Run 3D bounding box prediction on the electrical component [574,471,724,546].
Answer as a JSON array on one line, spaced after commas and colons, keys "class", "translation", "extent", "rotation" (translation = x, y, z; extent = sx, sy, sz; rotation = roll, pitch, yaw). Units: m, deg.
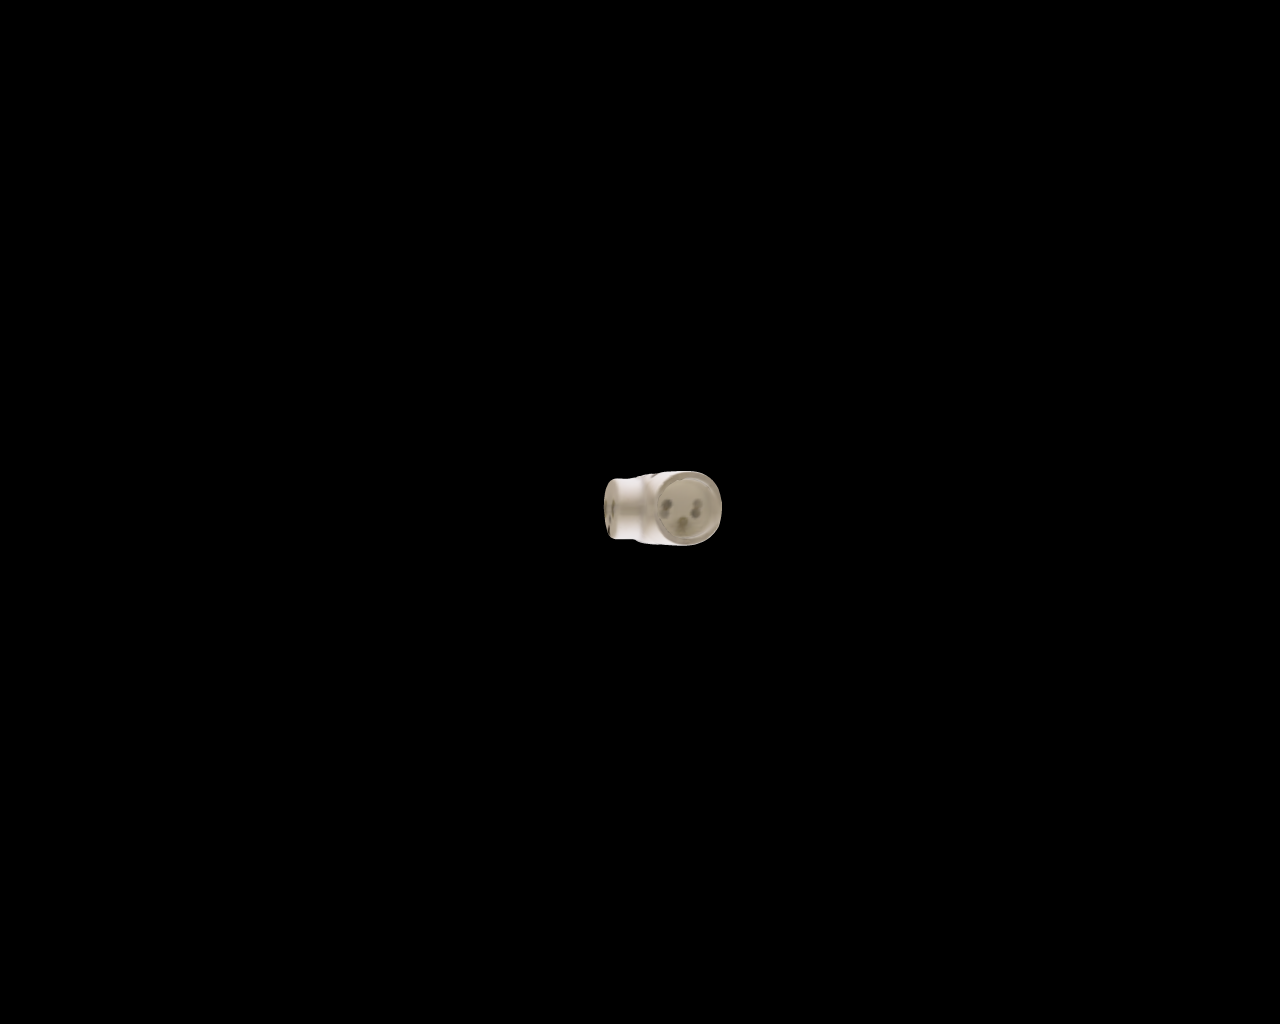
[{"class": "electrical component", "translation": [0.001, -0.003, 0.650], "extent": [0.079, 0.044, 0.077], "rotation": [0, 0, -15]}]
